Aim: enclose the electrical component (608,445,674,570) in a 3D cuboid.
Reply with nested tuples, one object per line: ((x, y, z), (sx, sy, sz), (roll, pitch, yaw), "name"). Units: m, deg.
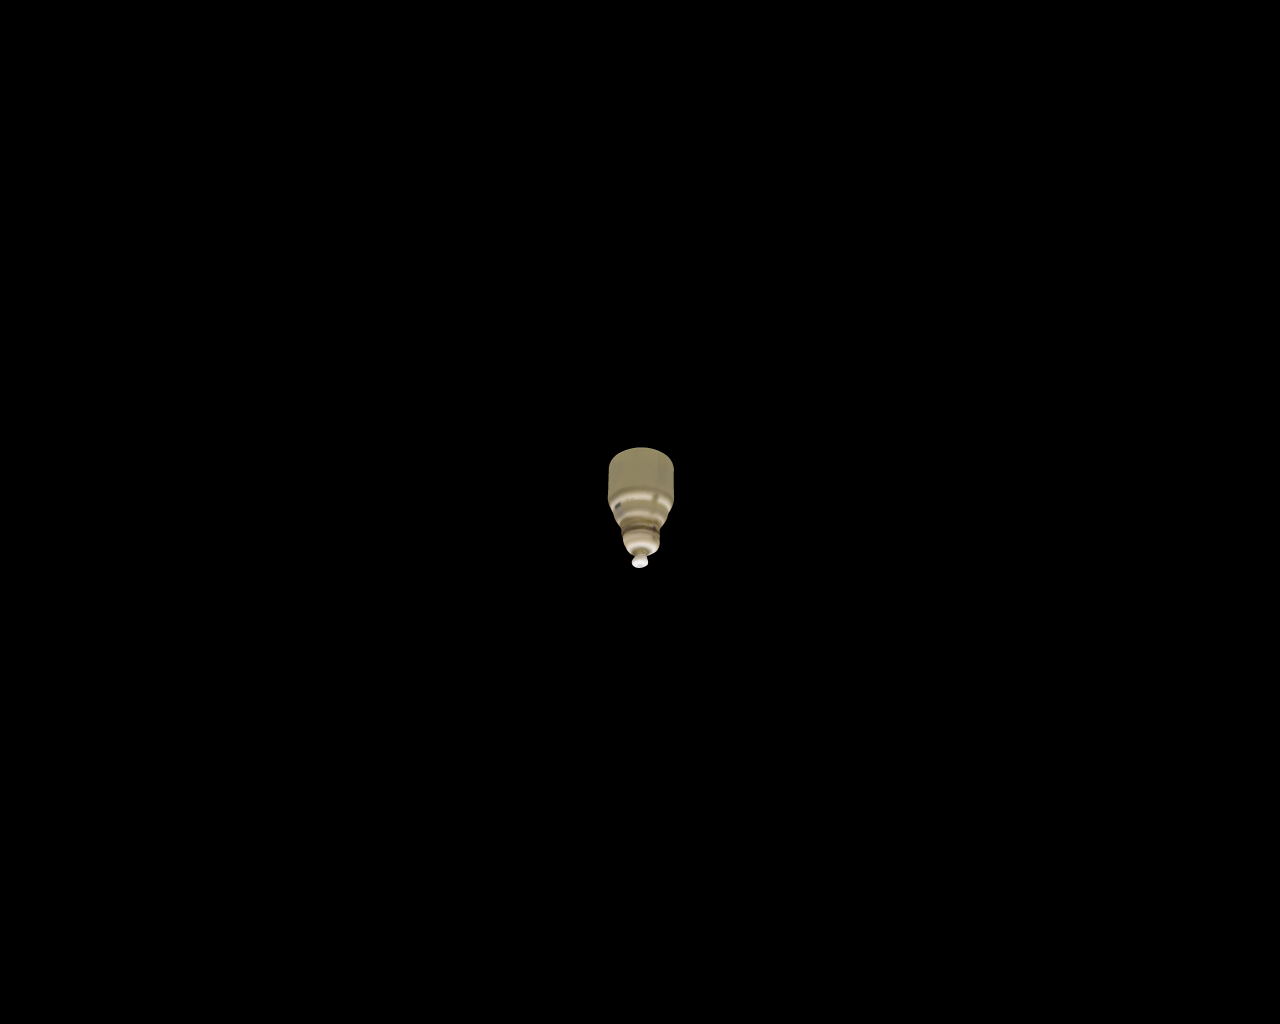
((0.001, -0.003, 0.650), (0.040, 0.078, 0.040), (0, -28, 0), "electrical component")
